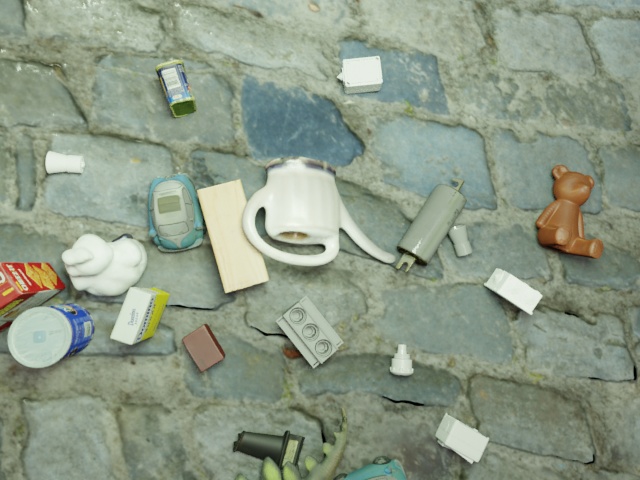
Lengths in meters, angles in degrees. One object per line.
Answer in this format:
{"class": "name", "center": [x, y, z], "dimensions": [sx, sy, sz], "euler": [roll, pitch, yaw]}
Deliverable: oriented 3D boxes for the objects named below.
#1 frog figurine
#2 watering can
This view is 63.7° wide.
{"class": "frog figurine", "center": [-0.400, 0.045, 0.963], "dimensions": [0.138, 0.159, 0.123], "euler": [-21, 89, -10]}
{"class": "watering can", "center": [0.003, -0.053, 1.061], "dimensions": [0.347, 0.103, 0.227], "euler": [6, 71, -29]}
